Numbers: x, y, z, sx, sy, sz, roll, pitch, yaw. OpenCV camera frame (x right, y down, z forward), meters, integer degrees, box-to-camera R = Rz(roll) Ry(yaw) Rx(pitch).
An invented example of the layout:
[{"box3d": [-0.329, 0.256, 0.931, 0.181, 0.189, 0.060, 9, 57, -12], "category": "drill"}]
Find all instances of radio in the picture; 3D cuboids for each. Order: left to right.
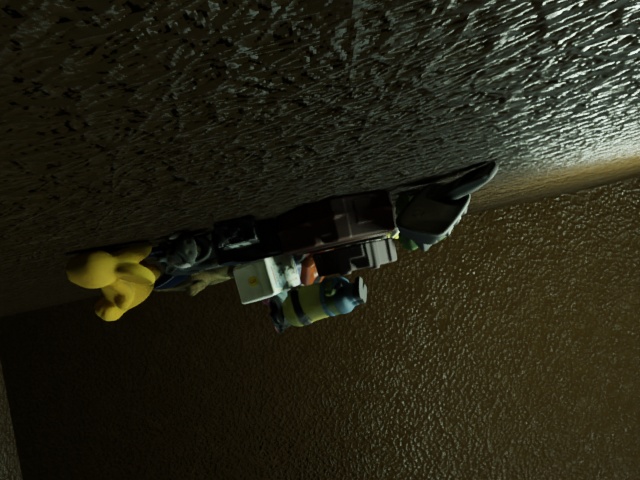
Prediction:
[{"box3d": [-0.147, 0.008, 1.163, 0.131, 0.073, 0.229, -13, 179, -1], "category": "radio"}]

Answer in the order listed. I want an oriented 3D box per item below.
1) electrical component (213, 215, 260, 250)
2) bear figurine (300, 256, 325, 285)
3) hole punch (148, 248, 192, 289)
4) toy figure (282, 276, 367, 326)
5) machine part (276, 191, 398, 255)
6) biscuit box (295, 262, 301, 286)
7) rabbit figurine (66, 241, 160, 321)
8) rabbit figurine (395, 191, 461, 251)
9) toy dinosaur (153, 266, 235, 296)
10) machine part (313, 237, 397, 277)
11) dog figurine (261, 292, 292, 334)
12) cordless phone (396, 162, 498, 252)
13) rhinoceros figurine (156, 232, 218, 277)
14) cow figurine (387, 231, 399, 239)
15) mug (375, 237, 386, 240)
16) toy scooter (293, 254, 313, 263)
[{"box3d": [-0.148, -0.011, 0.989, 0.075, 0.047, 0.119, -12, 178, 1], "category": "electrical component"}, {"box3d": [-0.073, 0.042, 1.435, 0.120, 0.196, 0.131, -29, 146, -40], "category": "bear figurine"}, {"box3d": [-0.315, 0.053, 1.180, 0.116, 0.092, 0.142, -16, 173, 6], "category": "hole punch"}, {"box3d": [0.006, 0.124, 1.110, 0.180, 0.082, 0.089, -12, -153, 22], "category": "toy figure"}, {"box3d": [0.033, -0.029, 1.049, 0.201, 0.087, 0.201, -11, 178, -30], "category": "machine part"}, {"box3d": [-0.133, 0.055, 1.349, 0.059, 0.062, 0.203, -8, -156, -44], "category": "biscuit box"}, {"box3d": [-0.377, 0.068, 0.979, 0.162, 0.122, 0.173, -16, 158, 11], "category": "rabbit figurine"}, {"box3d": [0.227, -0.068, 1.190, 0.159, 0.121, 0.170, -19, -164, -6], "category": "rabbit figurine"}, {"box3d": [-0.257, 0.063, 1.533, 0.471, 0.105, 0.199, -17, -174, -14], "category": "toy dinosaur"}, {"box3d": [0.075, 0.038, 1.142, 0.179, 0.056, 0.179, -12, 179, 0], "category": "machine part"}, {"box3d": [-0.126, 0.163, 1.601, 0.108, 0.219, 0.191, -21, -168, 3], "category": "dog figurine"}, {"box3d": [0.237, -0.065, 0.972, 0.146, 0.088, 0.184, -46, -174, -31], "category": "cordless phone"}, {"box3d": [-0.258, 0.025, 1.028, 0.112, 0.073, 0.190, -7, 172, -24], "category": "rhinoceros figurine"}, {"box3d": [0.115, -0.007, 1.294, 0.167, 0.098, 0.068, -41, 166, 27], "category": "cow figurine"}, {"box3d": [0.091, -0.045, 1.205, 0.107, 0.080, 0.110, -7, -146, 8], "category": "mug"}, {"box3d": [-0.003, -0.004, 1.307, 0.184, 0.075, 0.135, -30, -176, 1], "category": "toy scooter"}]
